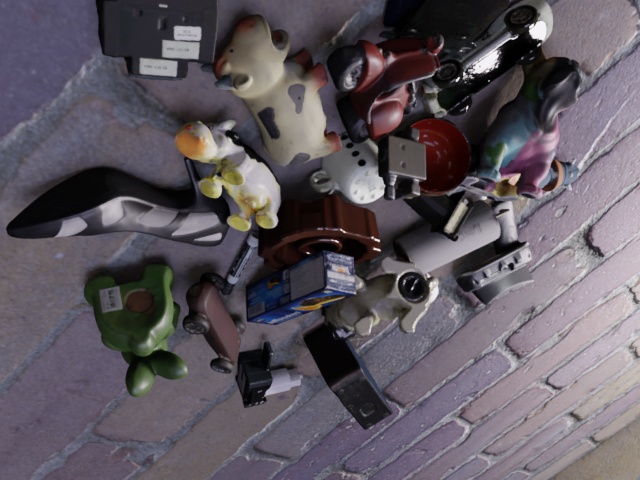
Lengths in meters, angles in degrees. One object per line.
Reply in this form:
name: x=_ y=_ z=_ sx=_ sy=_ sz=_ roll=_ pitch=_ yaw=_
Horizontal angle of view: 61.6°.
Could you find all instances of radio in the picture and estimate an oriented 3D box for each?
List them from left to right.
radio: x=0.059 y=0.267 z=1.044 sx=0.073 sy=0.131 sz=0.229 roll=-33 pitch=136 yaw=0

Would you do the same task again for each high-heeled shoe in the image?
high-heeled shoe: x=-0.234 y=-0.016 z=0.669 sx=0.249 sy=0.086 sz=0.145 roll=-22 pitch=134 yaw=-18

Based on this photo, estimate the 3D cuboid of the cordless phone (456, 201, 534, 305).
cordless phone: x=0.320 y=0.016 z=1.006 sx=0.147 sy=0.089 sz=0.184 roll=-26 pitch=125 yaw=-3

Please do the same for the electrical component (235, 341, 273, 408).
electrical component: x=-0.117 y=0.237 z=0.967 sx=0.048 sy=0.075 sz=0.119 roll=-6 pitch=135 yaw=-24

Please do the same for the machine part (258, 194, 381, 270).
machine part: x=-0.002 y=-0.002 z=0.780 sx=0.179 sy=0.056 sz=0.179 roll=-3 pitch=156 yaw=-2

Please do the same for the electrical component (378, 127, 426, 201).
electrical component: x=0.109 y=-0.099 z=0.712 sx=0.078 sy=0.102 sz=0.045 roll=0 pitch=170 yaw=-26

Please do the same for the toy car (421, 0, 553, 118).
toy car: x=0.224 y=-0.243 z=0.727 sx=0.202 sy=0.056 sz=0.073 roll=-36 pitch=142 yaw=7

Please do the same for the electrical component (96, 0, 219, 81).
electrical component: x=-0.163 y=-0.228 z=0.539 sx=0.115 sy=0.058 sz=0.134 roll=-1 pitch=129 yaw=-24

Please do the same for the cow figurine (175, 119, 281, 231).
cow figurine: x=-0.107 y=-0.095 z=0.670 sx=0.068 sy=0.098 sz=0.167 roll=-10 pitch=135 yaw=26

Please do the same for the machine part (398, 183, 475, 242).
machine part: x=0.182 y=-0.058 z=0.854 sx=0.139 sy=0.039 sz=0.084 roll=28 pitch=94 yaw=-22

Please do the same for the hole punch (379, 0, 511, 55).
hole punch: x=0.142 y=-0.288 z=0.635 sx=0.142 sy=0.092 sz=0.116 roll=-5 pitch=162 yaw=-26

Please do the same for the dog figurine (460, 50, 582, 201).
dog figurine: x=0.297 y=-0.172 z=0.795 sx=0.108 sy=0.191 sz=0.219 roll=22 pitch=90 yaw=-8

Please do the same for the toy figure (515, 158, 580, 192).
toy figure: x=0.382 y=-0.113 z=0.923 sx=0.154 sy=0.058 sz=0.064 roll=-8 pitch=138 yaw=-27

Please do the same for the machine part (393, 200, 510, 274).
machine part: x=0.217 y=-0.001 z=0.923 sx=0.243 sy=0.079 sz=0.079 roll=-24 pitch=136 yaw=-5

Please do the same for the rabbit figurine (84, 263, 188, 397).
rabbit figurine: x=-0.248 y=0.137 z=0.775 sx=0.121 sy=0.159 sz=0.170 roll=-21 pitch=151 yaw=-23

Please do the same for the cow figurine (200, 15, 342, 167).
cow figurine: x=-0.055 y=-0.169 z=0.633 sx=0.127 sy=0.086 sz=0.194 roll=-29 pitch=137 yaw=-10

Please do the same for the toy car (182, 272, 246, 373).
toy car: x=-0.163 y=0.133 z=0.833 sx=0.053 sy=0.089 sz=0.201 roll=3 pitch=143 yaw=10

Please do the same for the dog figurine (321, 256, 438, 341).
dog figurine: x=0.096 y=0.107 z=0.913 sx=0.172 sy=0.121 sz=0.190 roll=-2 pitch=166 yaw=-8

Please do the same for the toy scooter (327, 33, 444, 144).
toy scooter: x=0.085 y=-0.190 z=0.655 sx=0.135 sy=0.075 sz=0.183 roll=-24 pitch=161 yaw=1

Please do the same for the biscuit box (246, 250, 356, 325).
biscuit box: x=-0.035 y=0.077 z=0.813 sx=0.063 sy=0.059 sz=0.203 roll=14 pitch=152 yaw=-38
